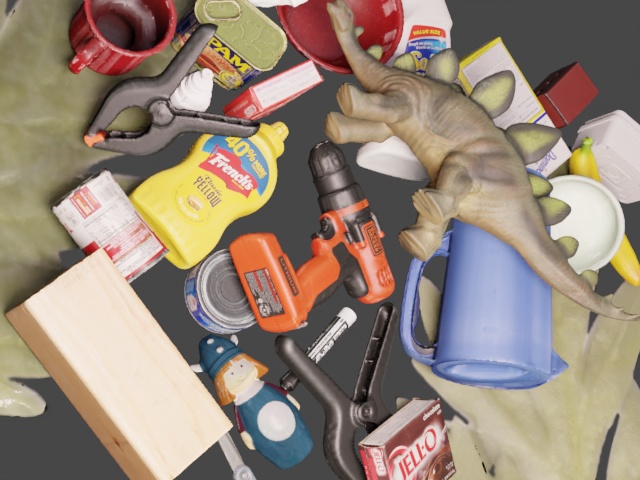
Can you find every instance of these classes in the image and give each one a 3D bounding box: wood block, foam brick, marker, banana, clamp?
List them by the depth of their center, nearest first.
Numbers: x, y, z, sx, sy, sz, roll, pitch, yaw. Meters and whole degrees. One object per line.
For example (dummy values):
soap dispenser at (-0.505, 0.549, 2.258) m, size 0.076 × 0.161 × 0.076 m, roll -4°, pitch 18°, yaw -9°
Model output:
wood block at (-0.188, 0.121, 0.994) m, size 0.090 × 0.091 × 0.206 m, roll -39°, pitch 99°, yaw -29°
clamp at (-0.147, -0.124, 1.056) m, size 0.171 × 0.039 × 0.120 m, roll -29°, pitch 106°, yaw 10°
clamp at (0.044, 0.173, 1.130) m, size 0.164 × 0.036 × 0.210 m, roll -22°, pitch 98°, yaw -38°
marker at (-0.003, 0.117, 1.132) m, size 0.020 × 0.020 × 0.121 m, roll 50°, pitch 58°, yaw -10°
banana at (0.352, -0.035, 1.337) m, size 0.037 × 0.069 × 0.198 m, roll -23°, pitch 98°, yaw 5°
foam brick at (0.302, -0.179, 1.347) m, size 0.078 × 0.053 × 0.051 m, roll -44°, pitch 101°, yaw -29°

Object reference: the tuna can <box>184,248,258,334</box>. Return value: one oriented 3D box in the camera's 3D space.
tuna can at (-0.094, 0.052, 1.093) m, size 0.086 × 0.034 × 0.086 m, roll 6°, pitch 76°, yaw -27°

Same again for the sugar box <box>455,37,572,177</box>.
sugar box at (0.226, -0.150, 1.304) m, size 0.093 × 0.048 × 0.176 m, roll -37°, pitch 101°, yaw -29°

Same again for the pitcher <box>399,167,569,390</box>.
pitcher at (0.190, 0.040, 1.204) m, size 0.149 × 0.145 × 0.243 m, roll 24°, pitch 64°, yaw -39°

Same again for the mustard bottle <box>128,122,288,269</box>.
mustard bottle at (-0.101, -0.063, 1.100) m, size 0.096 × 0.058 × 0.191 m, roll 50°, pitch 61°, yaw -5°

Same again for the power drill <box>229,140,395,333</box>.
power drill at (-0.007, 0.001, 1.111) m, size 0.187 × 0.057 × 0.184 m, roll -27°, pitch 97°, yaw -46°

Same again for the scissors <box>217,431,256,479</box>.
scissors at (-0.085, 0.255, 1.064) m, size 0.201 × 0.016 × 0.096 m, roll 50°, pitch 61°, yaw -10°

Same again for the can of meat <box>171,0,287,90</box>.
can of meat at (-0.098, -0.210, 1.118) m, size 0.102 × 0.084 × 0.057 m, roll 38°, pitch 65°, yaw -17°

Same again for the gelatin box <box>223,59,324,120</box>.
gelatin box at (-0.051, -0.154, 1.138) m, size 0.089 × 0.073 × 0.030 m, roll -31°, pitch 95°, yaw -30°

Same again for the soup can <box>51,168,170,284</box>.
soup can at (-0.202, -0.010, 1.028) m, size 0.068 × 0.069 × 0.102 m, roll -40°, pitch 99°, yaw -29°

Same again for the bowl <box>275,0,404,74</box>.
bowl at (0.013, -0.255, 1.202) m, size 0.161 × 0.055 × 0.162 m, roll 6°, pitch 76°, yaw -25°

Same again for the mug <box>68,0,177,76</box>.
mug at (-0.207, -0.205, 1.059) m, size 0.093 × 0.082 × 0.117 m, roll 43°, pitch 63°, yaw -14°

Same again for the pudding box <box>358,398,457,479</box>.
pudding box at (0.093, 0.229, 1.118) m, size 0.113 × 0.039 × 0.090 m, roll -31°, pitch 112°, yaw -49°

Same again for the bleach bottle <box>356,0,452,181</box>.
bleach bottle at (0.103, -0.200, 1.239) m, size 0.102 × 0.068 × 0.251 m, roll 13°, pitch 71°, yaw -25°
